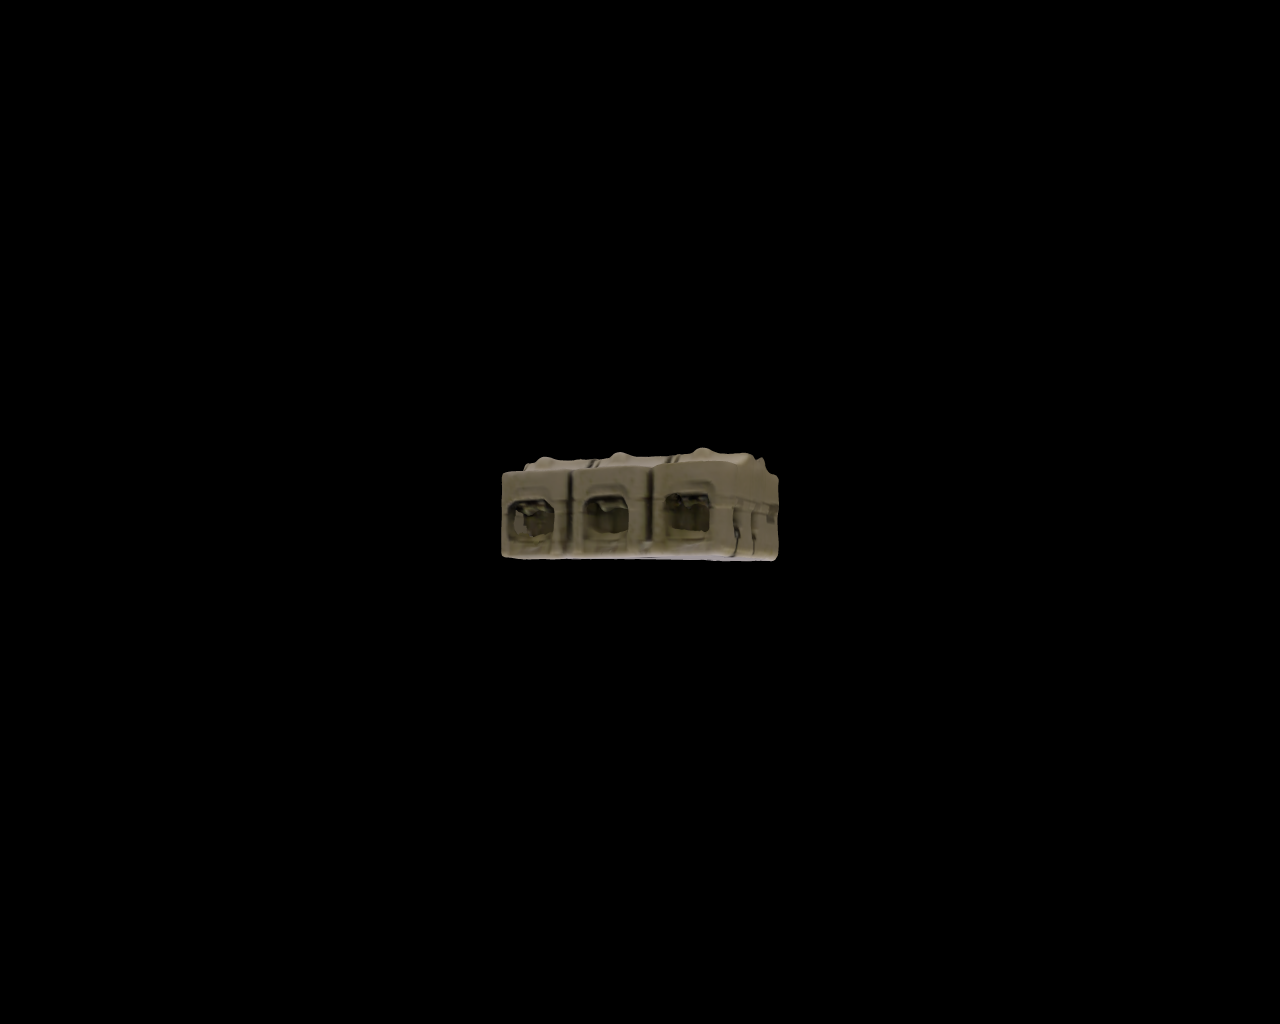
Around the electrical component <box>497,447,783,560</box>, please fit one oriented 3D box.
[{"bbox_3d":[0.001,-0.003,0.650,0.150,0.061,0.089,-2,-3,27],"label":"electrical component"}]
